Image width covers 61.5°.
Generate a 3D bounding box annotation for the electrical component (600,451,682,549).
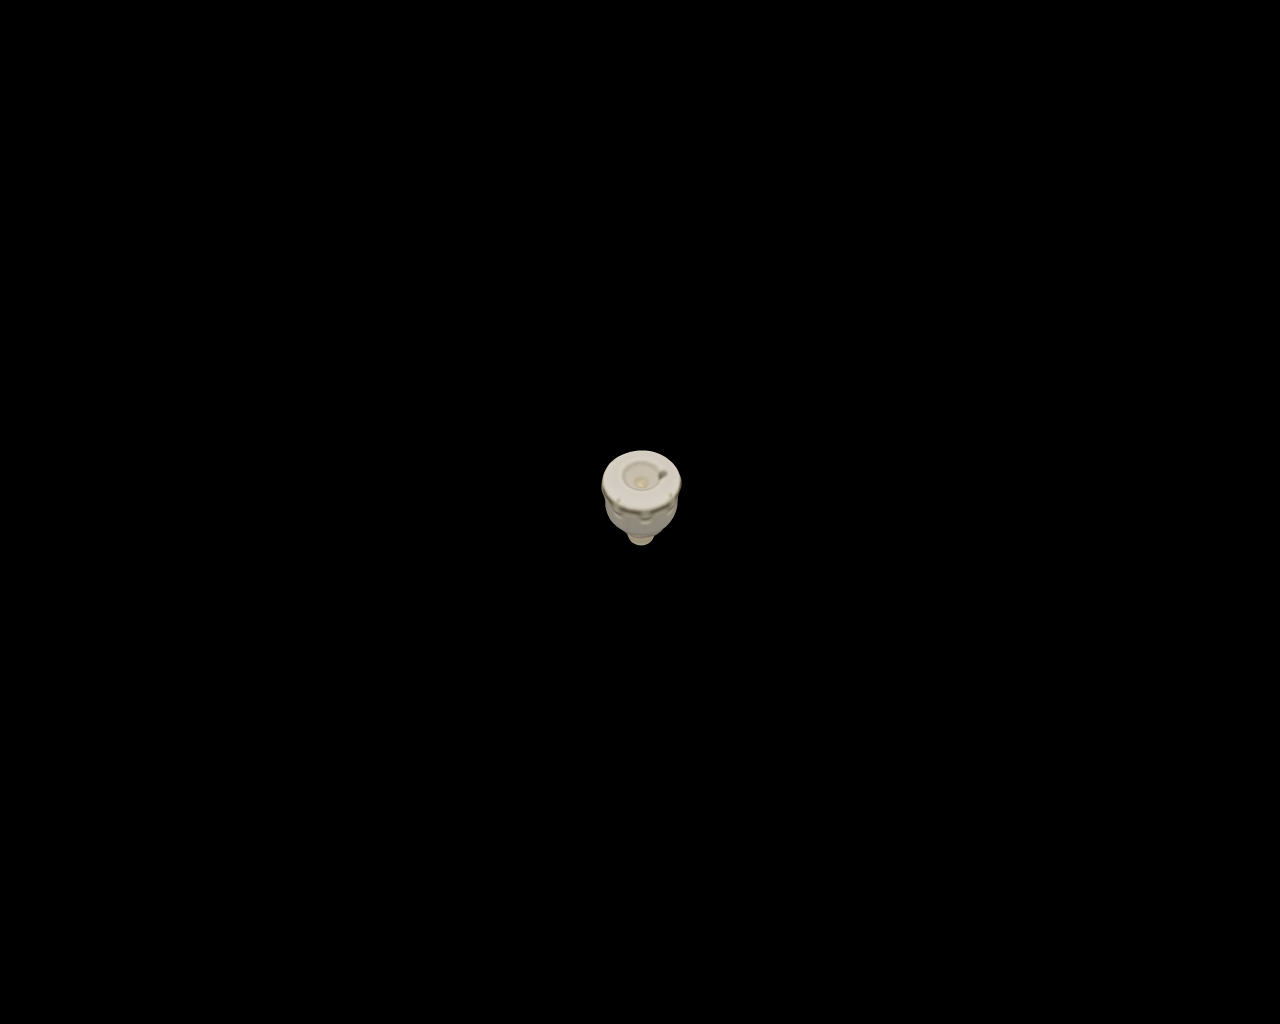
[{"bbox_3d":[0.001,-0.003,0.650,0.048,0.048,0.062,0,-39,0],"label":"electrical component"}]
